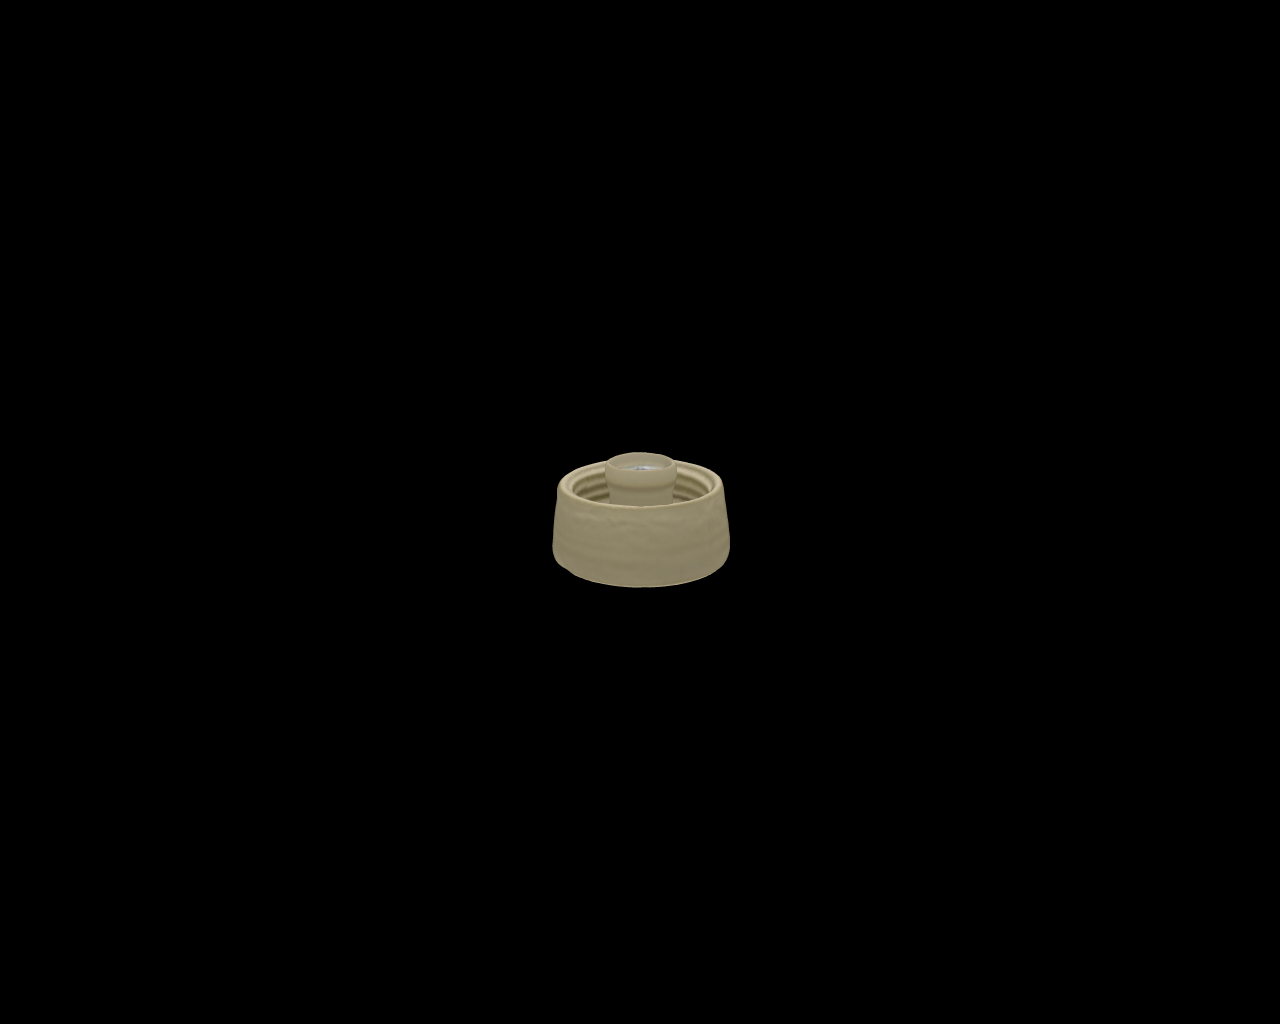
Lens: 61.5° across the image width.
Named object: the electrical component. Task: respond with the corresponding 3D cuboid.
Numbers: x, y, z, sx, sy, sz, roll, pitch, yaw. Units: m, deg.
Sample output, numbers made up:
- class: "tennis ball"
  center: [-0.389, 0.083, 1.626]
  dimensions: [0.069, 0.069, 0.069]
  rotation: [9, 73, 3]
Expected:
- class: "electrical component"
  center: [0.001, -0.003, 0.650]
  dimensions: [0.108, 0.060, 0.108]
  rotation: [0, 20, 0]
